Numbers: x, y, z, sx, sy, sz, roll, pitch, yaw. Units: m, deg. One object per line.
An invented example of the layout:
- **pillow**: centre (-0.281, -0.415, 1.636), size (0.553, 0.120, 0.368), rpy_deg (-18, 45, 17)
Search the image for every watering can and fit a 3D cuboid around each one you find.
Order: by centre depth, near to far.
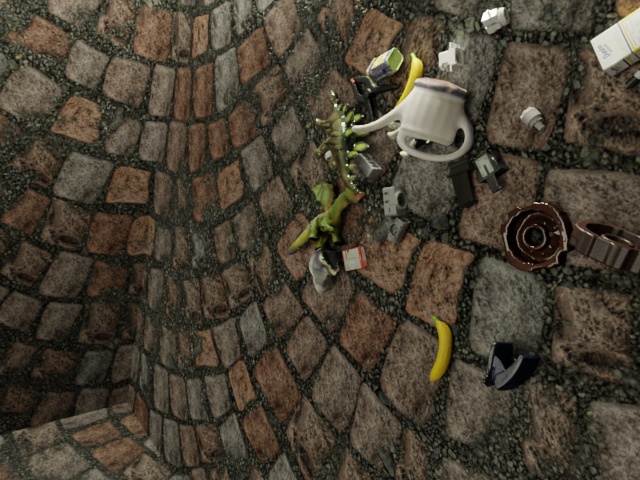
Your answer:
- **watering can**: centre (0.274, -0.353, 1.463), size (0.349, 0.104, 0.222), rpy_deg (20, 100, 16)

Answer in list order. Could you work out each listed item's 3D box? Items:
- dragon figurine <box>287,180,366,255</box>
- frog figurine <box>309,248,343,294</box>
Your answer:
- **dragon figurine**: centre (0.006, -0.094, 1.860), size (0.406, 0.121, 0.247), rpy_deg (-17, 61, 45)
- **frog figurine**: centre (0.004, 0.109, 1.829), size (0.156, 0.122, 0.141), rpy_deg (-53, 28, 43)
